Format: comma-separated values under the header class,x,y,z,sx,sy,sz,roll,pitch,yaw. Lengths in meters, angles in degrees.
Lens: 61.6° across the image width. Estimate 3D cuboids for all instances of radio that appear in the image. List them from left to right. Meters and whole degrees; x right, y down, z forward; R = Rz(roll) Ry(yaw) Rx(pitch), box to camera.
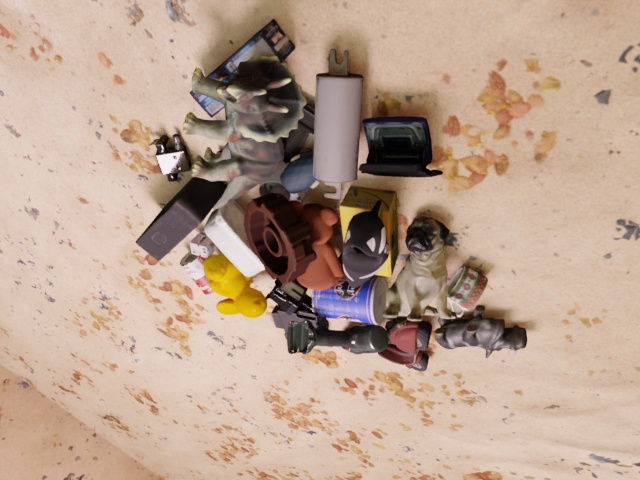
class,x,y,z,sx,sy,sz,roll,pitch,yaw
radio,-0.306,-0.052,1.170,0.073,0.131,0.229,41,136,-15

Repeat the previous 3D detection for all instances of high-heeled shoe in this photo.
class,x,y,z,sx,sy,sz,roll,pitch,yaw
high-heeled shoe,0.070,0.039,0.954,0.086,0.145,0.248,18,134,10

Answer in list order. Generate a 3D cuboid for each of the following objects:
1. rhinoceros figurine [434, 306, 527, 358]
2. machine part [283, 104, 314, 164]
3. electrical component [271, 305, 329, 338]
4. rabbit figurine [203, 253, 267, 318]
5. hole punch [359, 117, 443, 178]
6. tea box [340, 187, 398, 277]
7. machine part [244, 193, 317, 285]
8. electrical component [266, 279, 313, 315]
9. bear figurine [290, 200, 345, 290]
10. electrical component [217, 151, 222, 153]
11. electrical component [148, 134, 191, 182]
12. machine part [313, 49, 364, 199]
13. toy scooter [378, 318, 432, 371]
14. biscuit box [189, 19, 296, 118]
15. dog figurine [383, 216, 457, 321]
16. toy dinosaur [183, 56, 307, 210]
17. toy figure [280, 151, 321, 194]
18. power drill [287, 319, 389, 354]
class,x,y,z,sx,sy,sz,roll,pitch,yaw
rhinoceros figurine,0.332,0.200,1.125,0.190,0.073,0.112,-6,126,31
machine part,-0.044,-0.194,0.972,0.084,0.039,0.138,29,135,-7
electrical component,-0.051,0.197,1.330,0.134,0.058,0.114,6,130,22
rabbit figurine,-0.195,0.116,1.248,0.173,0.122,0.162,47,137,12
hole punch,0.128,-0.149,0.892,0.142,0.115,0.092,0,88,18
tea box,0.099,-0.014,1.045,0.098,0.068,0.169,7,134,20
machine part,-0.080,-0.003,1.036,0.180,0.056,0.179,37,141,38
electrical component,-0.059,0.135,1.265,0.119,0.075,0.047,33,136,-9
bear figurine,-0.003,-0.001,1.091,0.120,0.132,0.195,8,118,19
electrical component,-0.162,-0.157,1.077,0.094,0.021,0.063,6,133,22
electrical component,-0.314,-0.174,1.127,0.078,0.045,0.102,-15,130,2
machine part,0.029,-0.183,0.878,0.079,0.079,0.243,10,113,19
toy scooter,0.185,0.234,1.234,0.135,0.075,0.183,13,140,18
biscuit box,-0.135,-0.285,0.913,0.203,0.063,0.059,-22,118,40
dog figurine,0.186,0.055,1.045,0.121,0.190,0.172,1,175,-31
toy dinosaur,-0.122,-0.167,0.925,0.192,0.131,0.404,9,153,3
toy figure,-0.004,-0.143,0.971,0.154,0.058,0.064,-34,125,21
power drill,0.032,0.227,1.217,0.207,0.086,0.232,14,164,-25
